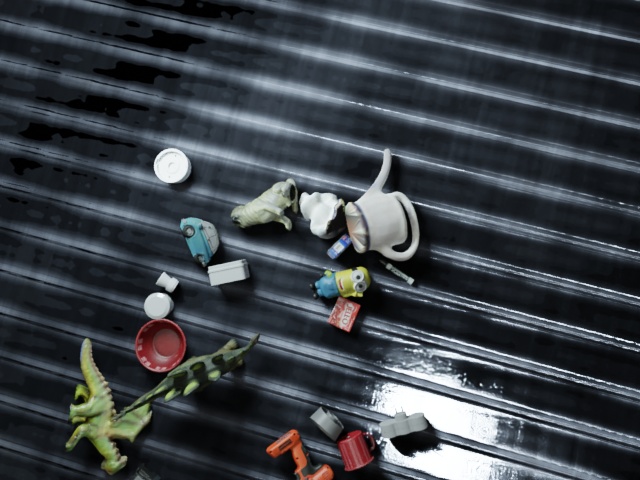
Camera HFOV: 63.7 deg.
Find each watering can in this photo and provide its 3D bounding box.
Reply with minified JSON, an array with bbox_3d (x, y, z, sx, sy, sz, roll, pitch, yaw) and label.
[{"bbox_3d":[0.176,-0.098,1.551,0.225,0.103,0.350,-13,80,-21],"label":"watering can"}]

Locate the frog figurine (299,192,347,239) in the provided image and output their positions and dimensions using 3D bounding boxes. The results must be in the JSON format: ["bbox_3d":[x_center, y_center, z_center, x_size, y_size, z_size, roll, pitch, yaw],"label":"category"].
[{"bbox_3d":[0.005,-0.080,1.589,0.160,0.122,0.137,20,97,41],"label":"frog figurine"}]

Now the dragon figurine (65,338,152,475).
[{"bbox_3d":[-0.642,0.521,1.587,0.242,0.122,0.411,8,88,-12],"label":"dragon figurine"}]
